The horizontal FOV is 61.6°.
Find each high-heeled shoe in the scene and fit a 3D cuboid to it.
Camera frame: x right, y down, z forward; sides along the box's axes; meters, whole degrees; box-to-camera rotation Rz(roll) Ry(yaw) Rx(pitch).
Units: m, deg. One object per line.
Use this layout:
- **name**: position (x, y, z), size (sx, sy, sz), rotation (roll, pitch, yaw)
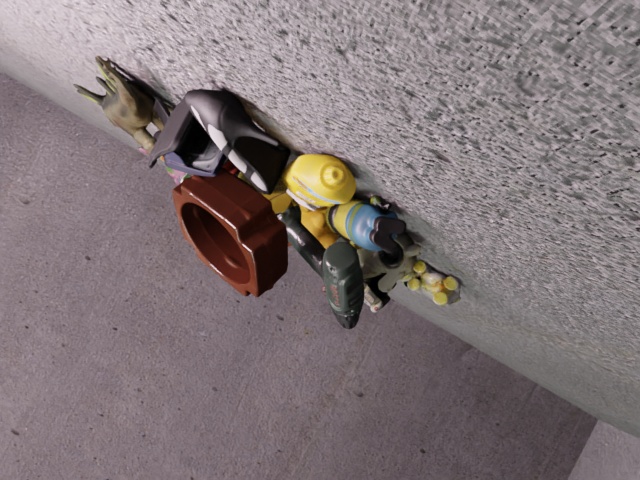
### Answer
- **high-heeled shoe**: position (-0.125, -0.143, 0.821), size (0.145, 0.086, 0.248), rotation (26, 166, 1)

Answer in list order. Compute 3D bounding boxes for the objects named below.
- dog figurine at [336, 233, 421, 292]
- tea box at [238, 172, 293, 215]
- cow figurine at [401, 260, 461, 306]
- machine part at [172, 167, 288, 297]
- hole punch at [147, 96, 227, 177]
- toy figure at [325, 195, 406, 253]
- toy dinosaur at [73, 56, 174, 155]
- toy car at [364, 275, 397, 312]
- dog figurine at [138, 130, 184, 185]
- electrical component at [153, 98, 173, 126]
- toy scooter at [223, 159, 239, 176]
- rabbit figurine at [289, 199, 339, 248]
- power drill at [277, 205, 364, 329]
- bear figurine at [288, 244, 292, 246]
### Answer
- **dog figurine**: position (0.143, 0.023, 1.048), size (0.173, 0.121, 0.190), rotation (3, -172, 33)
- **tea box**: position (-0.127, -0.062, 1.041), size (0.098, 0.169, 0.068), rotation (-8, -122, -34)
- **cow figurine**: position (0.235, 0.089, 1.207), size (0.168, 0.068, 0.098), rotation (29, -179, 29)
- **machine part**: position (-0.149, -0.015, 0.917), size (0.201, 0.087, 0.201), rotation (35, 150, 23)
- **hole punch**: position (-0.197, -0.162, 0.847), size (0.092, 0.142, 0.116), rotation (29, 165, -34)
- **toy figure**: position (0.070, -0.031, 0.864), size (0.089, 0.082, 0.180), rotation (47, 176, -18)
- **toy dinosaur**: position (-0.372, -0.258, 1.047), size (0.198, 0.105, 0.472), rotation (36, 169, -20)
- **toy car**: position (0.121, 0.102, 1.180), size (0.073, 0.056, 0.202), rotation (50, -161, 1)
- **dog figurine**: position (-0.345, -0.175, 1.332), size (0.109, 0.191, 0.219), rotation (-6, 165, 26)
- **electrical component**: position (-0.243, -0.195, 0.942), size (0.119, 0.048, 0.075), rotation (55, 138, 15)
- **toy scooter**: position (-0.212, -0.177, 1.065), size (0.135, 0.075, 0.183), rotation (48, 177, 28)
- **rabbit figurine**: position (-0.002, -0.003, 1.098), size (0.162, 0.122, 0.173), rotation (33, -166, -51)
- **power drill**: position (-0.003, 0.050, 0.962), size (0.207, 0.086, 0.231), rotation (50, 161, 24)
- **bear figurine**: position (-0.087, -0.064, 1.374), size (0.120, 0.132, 0.195), rotation (28, 160, 14)
